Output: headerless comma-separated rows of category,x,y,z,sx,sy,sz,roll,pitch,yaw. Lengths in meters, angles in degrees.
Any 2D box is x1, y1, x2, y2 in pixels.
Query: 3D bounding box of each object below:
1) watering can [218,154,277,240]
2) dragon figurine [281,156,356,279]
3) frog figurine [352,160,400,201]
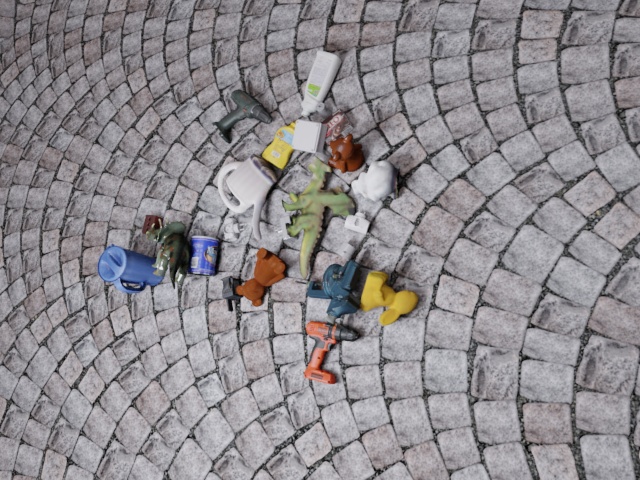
watering can,-0.247,-0.179,1.911,0.223,0.103,0.353,-42,63,7
dragon figurine,0.005,-0.090,1.791,0.242,0.121,0.414,-15,79,10
frog figurine,0.183,-0.199,1.728,0.159,0.123,0.137,3,97,12
